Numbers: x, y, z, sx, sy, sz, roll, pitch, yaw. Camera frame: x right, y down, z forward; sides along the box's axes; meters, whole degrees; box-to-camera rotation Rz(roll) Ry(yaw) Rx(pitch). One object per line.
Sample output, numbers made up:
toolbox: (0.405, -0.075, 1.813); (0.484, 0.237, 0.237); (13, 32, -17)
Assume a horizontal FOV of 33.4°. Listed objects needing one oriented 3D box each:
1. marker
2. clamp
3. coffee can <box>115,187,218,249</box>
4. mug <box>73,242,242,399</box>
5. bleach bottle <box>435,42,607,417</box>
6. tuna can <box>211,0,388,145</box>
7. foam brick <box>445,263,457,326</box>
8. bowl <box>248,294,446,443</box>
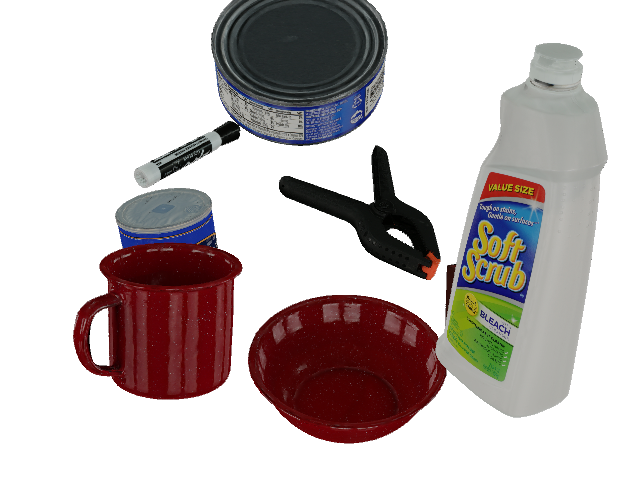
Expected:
marker: (-0.116, -0.079, 0.959); (0.020, 0.020, 0.120); (0, 26, 45)
clamp: (0.059, -0.029, 1.266); (0.164, 0.036, 0.210); (-16, 51, -29)
coffee can: (-0.159, 0.027, 1.157); (0.103, 0.140, 0.103); (-5, 26, 2)
mug: (-0.108, 0.056, 0.703); (0.117, 0.081, 0.093); (-14, 24, -42)
bleach bottle: (0.134, -0.009, 0.705); (0.068, 0.251, 0.103); (-16, 35, -27)
tuna can: (-0.010, -0.089, 0.529); (0.086, 0.086, 0.034); (0, -35, 0)
foam brick: (0.158, 0.062, 1.048); (0.051, 0.078, 0.053); (-11, 18, -34)
bowl: (0.022, 0.115, 0.881); (0.162, 0.055, 0.162); (0, 36, 0)
